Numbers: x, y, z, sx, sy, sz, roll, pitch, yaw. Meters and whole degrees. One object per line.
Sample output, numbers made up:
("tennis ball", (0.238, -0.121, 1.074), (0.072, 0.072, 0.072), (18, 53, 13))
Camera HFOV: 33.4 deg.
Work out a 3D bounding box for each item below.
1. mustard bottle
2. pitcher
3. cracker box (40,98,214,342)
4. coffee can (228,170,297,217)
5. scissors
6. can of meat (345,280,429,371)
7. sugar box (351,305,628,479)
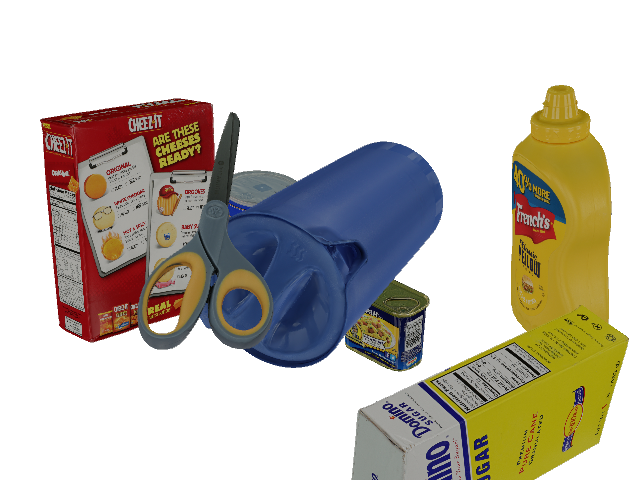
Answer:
("mustard bottle", (0.175, -0.020, 0.781), (0.058, 0.192, 0.096), (-12, 28, -13))
("pitcher", (0.006, 0.002, 0.928), (0.149, 0.145, 0.242), (23, 31, 20))
("cracker box", (-0.185, -0.025, 1.062), (0.163, 0.214, 0.072), (-16, 22, -42))
("coffee can", (-0.080, -0.007, 1.391), (0.103, 0.140, 0.103), (4, 27, -2))
("scissors", (-0.057, -0.004, 0.729), (0.096, 0.201, 0.016), (20, -35, 7))
("can of meat", (0.076, 0.096, 1.252), (0.102, 0.084, 0.057), (25, 36, 37))
("sugar box", (0.100, 0.111, 0.627), (0.175, 0.093, 0.048), (-23, 42, -31))
